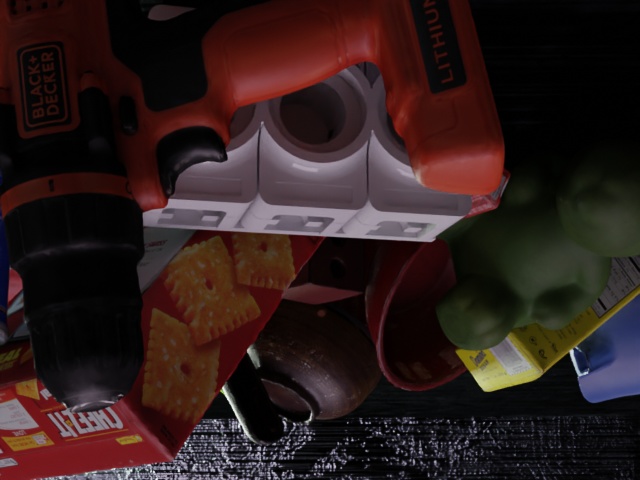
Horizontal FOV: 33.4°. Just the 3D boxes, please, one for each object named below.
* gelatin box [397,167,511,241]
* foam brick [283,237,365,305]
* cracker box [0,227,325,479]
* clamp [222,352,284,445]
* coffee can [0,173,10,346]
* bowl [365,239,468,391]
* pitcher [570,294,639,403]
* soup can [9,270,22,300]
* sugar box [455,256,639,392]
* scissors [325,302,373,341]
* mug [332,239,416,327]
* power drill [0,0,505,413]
[{"bbox_3d":[0.052,-0.039,0.614,0.073,0.030,0.089,41,146,-22],"label":"gelatin box"},{"bbox_3d":[-0.005,0.001,0.738,0.052,0.078,0.051,13,162,-43],"label":"foam brick"},{"bbox_3d":[-0.096,0.032,0.586,0.164,0.213,0.072,-18,116,40],"label":"cracker box"},{"bbox_3d":[-0.084,0.041,0.756,0.036,0.164,0.210,-11,-158,-40],"label":"clamp"},{"bbox_3d":[-0.198,-0.022,0.511,0.103,0.140,0.103,0,166,0],"label":"coffee can"},{"bbox_3d":[0.086,0.029,0.784,0.161,0.162,0.055,16,-164,-49],"label":"bowl"},{"bbox_3d":[0.328,0.049,0.876,0.243,0.149,0.144,-12,147,27],"label":"pitcher"},{"bbox_3d":[-0.224,0.018,0.820,0.102,0.068,0.069,2,166,-14],"label":"soup can"},{"bbox_3d":[0.189,0.039,0.779,0.176,0.048,0.093,-38,179,-22],"label":"sugar box"},{"bbox_3d":[-0.030,0.037,0.808,0.201,0.016,0.096,45,145,-21],"label":"scissors"},{"bbox_3d":[0.055,0.039,0.881,0.117,0.081,0.093,9,164,-31],"label":"mug"},{"bbox_3d":[-0.030,-0.038,0.405,0.187,0.184,0.057,-10,166,0],"label":"power drill"}]
